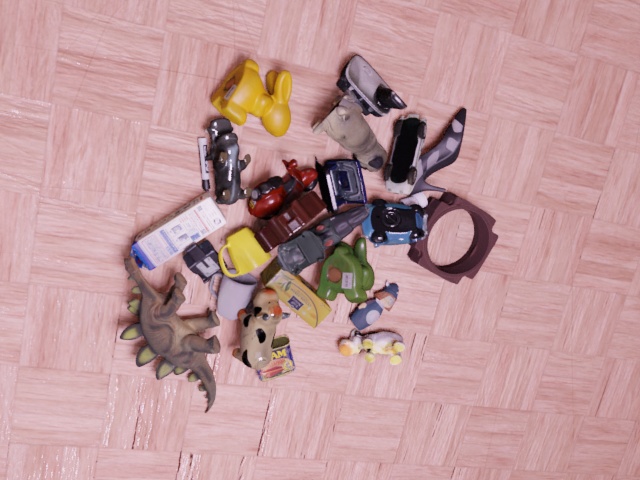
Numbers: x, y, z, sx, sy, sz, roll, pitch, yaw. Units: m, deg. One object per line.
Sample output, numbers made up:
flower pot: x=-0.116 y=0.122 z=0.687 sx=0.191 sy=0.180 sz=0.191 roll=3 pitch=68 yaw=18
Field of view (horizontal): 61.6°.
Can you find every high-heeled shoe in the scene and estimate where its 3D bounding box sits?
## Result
high-heeled shoe: x=0.267 y=-0.221 z=1.323 sx=0.145 sy=0.086 sz=0.248 roll=17 pitch=81 yaw=14

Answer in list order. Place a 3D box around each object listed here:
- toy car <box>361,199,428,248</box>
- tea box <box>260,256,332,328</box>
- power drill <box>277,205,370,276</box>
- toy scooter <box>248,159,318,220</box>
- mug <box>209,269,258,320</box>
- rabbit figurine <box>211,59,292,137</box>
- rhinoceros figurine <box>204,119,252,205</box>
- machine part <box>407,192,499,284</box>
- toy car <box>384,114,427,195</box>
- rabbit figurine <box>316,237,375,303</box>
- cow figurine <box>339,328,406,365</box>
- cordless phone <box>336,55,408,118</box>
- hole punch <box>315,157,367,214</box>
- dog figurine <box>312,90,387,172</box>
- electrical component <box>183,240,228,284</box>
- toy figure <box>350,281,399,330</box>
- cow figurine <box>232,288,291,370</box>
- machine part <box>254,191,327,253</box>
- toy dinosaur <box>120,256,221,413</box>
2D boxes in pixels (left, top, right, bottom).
toy car: x=0.178 y=-0.034 z=1.312 sx=0.162 sy=0.103 sz=0.109 roll=1 pitch=71 yaw=0
tea box: x=-0.059 y=0.125 z=1.299 sx=0.068 sy=0.098 sz=0.169 roll=-46 pitch=111 yaw=1
power drill: x=-0.002 y=-0.004 z=1.214 sx=0.232 sy=0.207 sz=0.086 roll=-29 pitch=99 yaw=20
toy scooter: x=-0.088 y=-0.123 z=1.212 sx=0.184 sy=0.135 sz=0.075 roll=-32 pitch=71 yaw=-8
mug: x=-0.214 y=0.130 z=1.275 sx=0.110 sy=0.081 sz=0.107 roll=20 pitch=105 yaw=4
rabbit figurine: x=-0.129 y=-0.304 z=1.183 sx=0.173 sy=0.122 sz=0.162 roll=36 pitch=84 yaw=-33
rhinoceros figurine: x=-0.205 y=-0.171 z=1.184 sx=0.073 sy=0.112 sz=0.190 roll=-11 pitch=101 yaw=-28
machine part: x=0.336 y=-0.004 z=1.369 sx=0.201 sy=0.087 sz=0.201 roll=29 pitch=96 yaw=-17
toy car: x=0.203 y=-0.204 z=1.273 sx=0.074 sy=0.056 sz=0.201 roll=10 pitch=79 yaw=22
rabbit figurine: x=0.073 y=0.077 z=1.310 sx=0.121 sy=0.170 sz=0.159 roll=-9 pitch=79 yaw=28
cow figurine: x=0.133 y=0.266 z=1.392 sx=0.167 sy=0.098 sz=0.068 roll=5 pitch=110 yaw=4
cordless phone: x=0.118 y=-0.334 z=1.182 sx=0.089 sy=0.184 sz=0.146 roll=-45 pitch=110 yaw=5
hole punch: x=0.046 y=-0.131 z=1.250 sx=0.092 sy=0.116 sz=0.142 roll=-21 pitch=111 yaw=-10
dog figurine: x=0.091 y=-0.230 z=1.213 sx=0.190 sy=0.172 sz=0.121 roll=40 pitch=103 yaw=-12
electrical component: x=-0.272 y=0.040 z=1.226 sx=0.075 sy=0.048 sz=0.119 roll=-38 pitch=138 yaw=-1
toy figure: x=0.148 y=0.170 z=1.384 sx=0.154 sy=0.058 sz=0.064 roll=-39 pitch=148 yaw=-3
cow figurine: x=-0.134 y=0.202 z=1.223 sx=0.085 sy=0.127 sz=0.194 roll=2 pitch=105 yaw=-36
machine part: x=-0.069 y=-0.043 z=1.214 sx=0.179 sy=0.179 sz=0.056 roll=-38 pitch=93 yaw=-2
toy dinosaur: x=-0.329 y=0.232 z=1.245 sx=0.199 sy=0.105 sz=0.470 roll=-22 pitch=116 yaw=11
